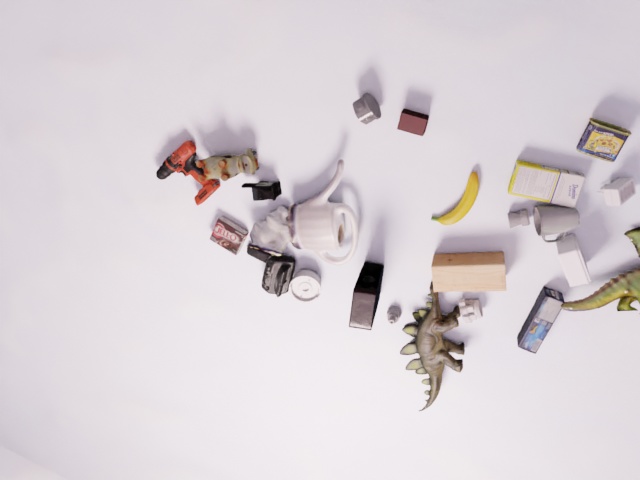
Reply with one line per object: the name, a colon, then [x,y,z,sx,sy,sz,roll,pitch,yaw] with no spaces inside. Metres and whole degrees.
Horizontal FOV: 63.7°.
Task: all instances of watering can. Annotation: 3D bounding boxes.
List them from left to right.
watering can: [0.005,-0.080,1.590,0.224,0.106,0.342,0,112,19]

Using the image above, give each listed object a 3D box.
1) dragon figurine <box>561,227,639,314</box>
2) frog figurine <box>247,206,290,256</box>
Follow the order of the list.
dragon figurine: [0.876,0.083,1.399,0.410,0.122,0.242,-2,92,15]
frog figurine: [-0.154,-0.034,1.681,0.138,0.121,0.161,14,80,20]
